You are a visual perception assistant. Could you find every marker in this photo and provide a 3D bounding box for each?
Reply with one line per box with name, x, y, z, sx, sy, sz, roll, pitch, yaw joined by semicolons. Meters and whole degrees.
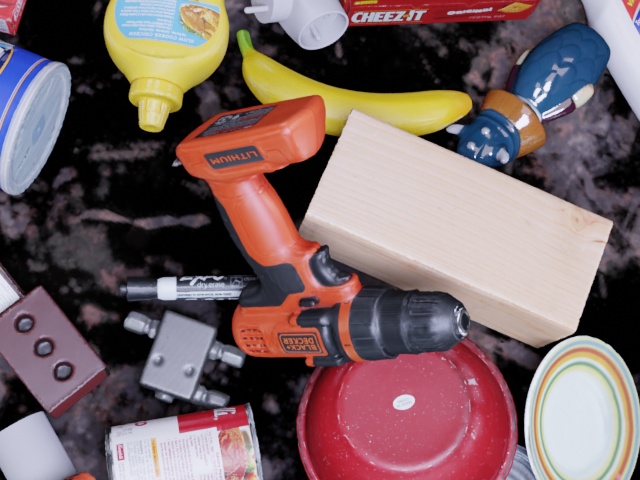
marker;-0.089;0.036;0.801;0.121;0.020;0.020;-1;76;-6

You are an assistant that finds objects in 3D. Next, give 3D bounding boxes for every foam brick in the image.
foam brick;-0.194;0.080;0.761;0.053;0.051;0.078;-40;83;-14

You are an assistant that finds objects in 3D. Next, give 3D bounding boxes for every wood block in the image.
wood block;0.095;-0.006;0.796;0.206;0.090;0.090;23;75;-1

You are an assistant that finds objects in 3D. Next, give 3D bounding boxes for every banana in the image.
banana;0.021;-0.113;0.841;0.198;0.037;0.069;17;75;-2

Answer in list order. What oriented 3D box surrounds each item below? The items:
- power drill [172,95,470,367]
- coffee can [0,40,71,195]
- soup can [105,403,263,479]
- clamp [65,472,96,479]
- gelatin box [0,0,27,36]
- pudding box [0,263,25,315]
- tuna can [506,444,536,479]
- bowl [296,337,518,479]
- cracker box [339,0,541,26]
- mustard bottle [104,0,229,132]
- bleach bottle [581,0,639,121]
power drill;-0.005;0.001;0.712;0.057;0.185;0.187;-47;124;-49
coffee can;-0.267;-0.106;0.774;0.140;0.103;0.102;22;74;0
soup can;-0.094;0.156;0.745;0.102;0.068;0.068;-8;77;-8
clamp;-0.216;0.245;0.707;0.164;0.036;0.210;23;90;1
gelatin box;-0.272;-0.209;0.837;0.089;0.030;0.073;14;75;-2
pudding box;-0.281;0.040;0.758;0.113;0.039;0.090;-39;102;-12
tuna can;0.128;0.189;0.778;0.086;0.034;0.086;1;76;-6
bowl;0.060;0.125;0.755;0.162;0.055;0.162;-3;65;6
cracker box;0.089;-0.287;0.876;0.164;0.072;0.214;-4;77;-6
mustard bottle;-0.117;-0.176;0.831;0.096;0.058;0.191;8;75;-3
bleach bottle;0.269;-0.161;0.869;0.102;0.068;0.251;-32;79;-14
